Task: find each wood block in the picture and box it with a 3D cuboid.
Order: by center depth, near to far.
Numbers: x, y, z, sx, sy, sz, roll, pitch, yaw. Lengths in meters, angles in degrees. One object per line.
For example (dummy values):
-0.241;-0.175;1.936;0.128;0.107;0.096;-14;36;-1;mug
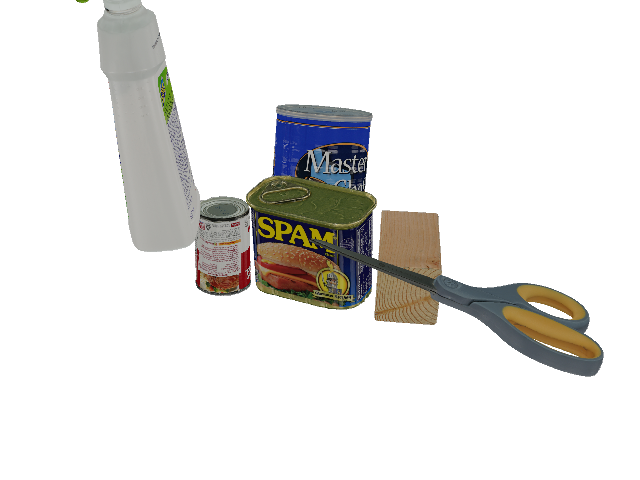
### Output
0.130;0.036;1.587;0.091;0.090;0.206;4;24;3;wood block

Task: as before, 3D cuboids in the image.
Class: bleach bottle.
-0.158;-0.116;0.963;0.068;0.251;0.102;-6;37;-1;bleach bottle

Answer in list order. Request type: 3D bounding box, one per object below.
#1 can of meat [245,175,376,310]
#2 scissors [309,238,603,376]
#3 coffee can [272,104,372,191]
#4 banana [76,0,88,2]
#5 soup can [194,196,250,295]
-0.007;0.003;0.860;0.102;0.084;0.057;13;34;23;can of meat
0.098;0.031;0.716;0.202;0.016;0.096;28;27;17;scissors
-0.001;-0.071;1.148;0.103;0.140;0.103;4;12;-1;coffee can
-0.239;-0.221;0.765;0.198;0.069;0.037;15;-37;16;banana
-0.118;0.006;1.287;0.068;0.102;0.068;1;26;-1;soup can
